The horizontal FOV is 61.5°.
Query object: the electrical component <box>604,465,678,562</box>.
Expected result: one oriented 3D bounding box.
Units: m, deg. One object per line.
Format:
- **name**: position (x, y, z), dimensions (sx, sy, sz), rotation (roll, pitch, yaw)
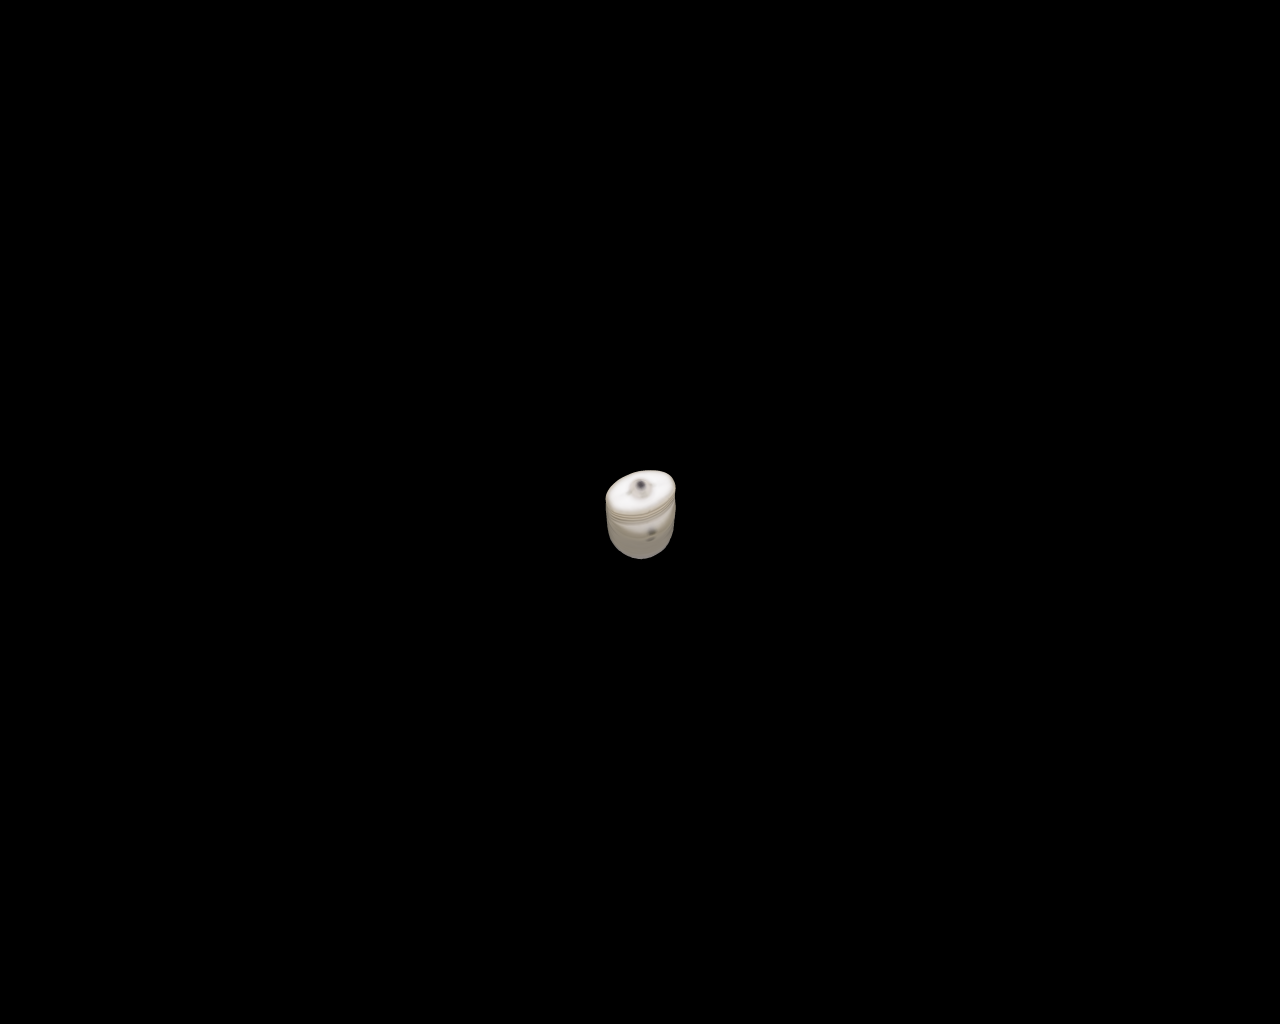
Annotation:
- **electrical component**: position (0.001, -0.003, 0.650), dimensions (0.043, 0.043, 0.080), rotation (0, -21, 0)
